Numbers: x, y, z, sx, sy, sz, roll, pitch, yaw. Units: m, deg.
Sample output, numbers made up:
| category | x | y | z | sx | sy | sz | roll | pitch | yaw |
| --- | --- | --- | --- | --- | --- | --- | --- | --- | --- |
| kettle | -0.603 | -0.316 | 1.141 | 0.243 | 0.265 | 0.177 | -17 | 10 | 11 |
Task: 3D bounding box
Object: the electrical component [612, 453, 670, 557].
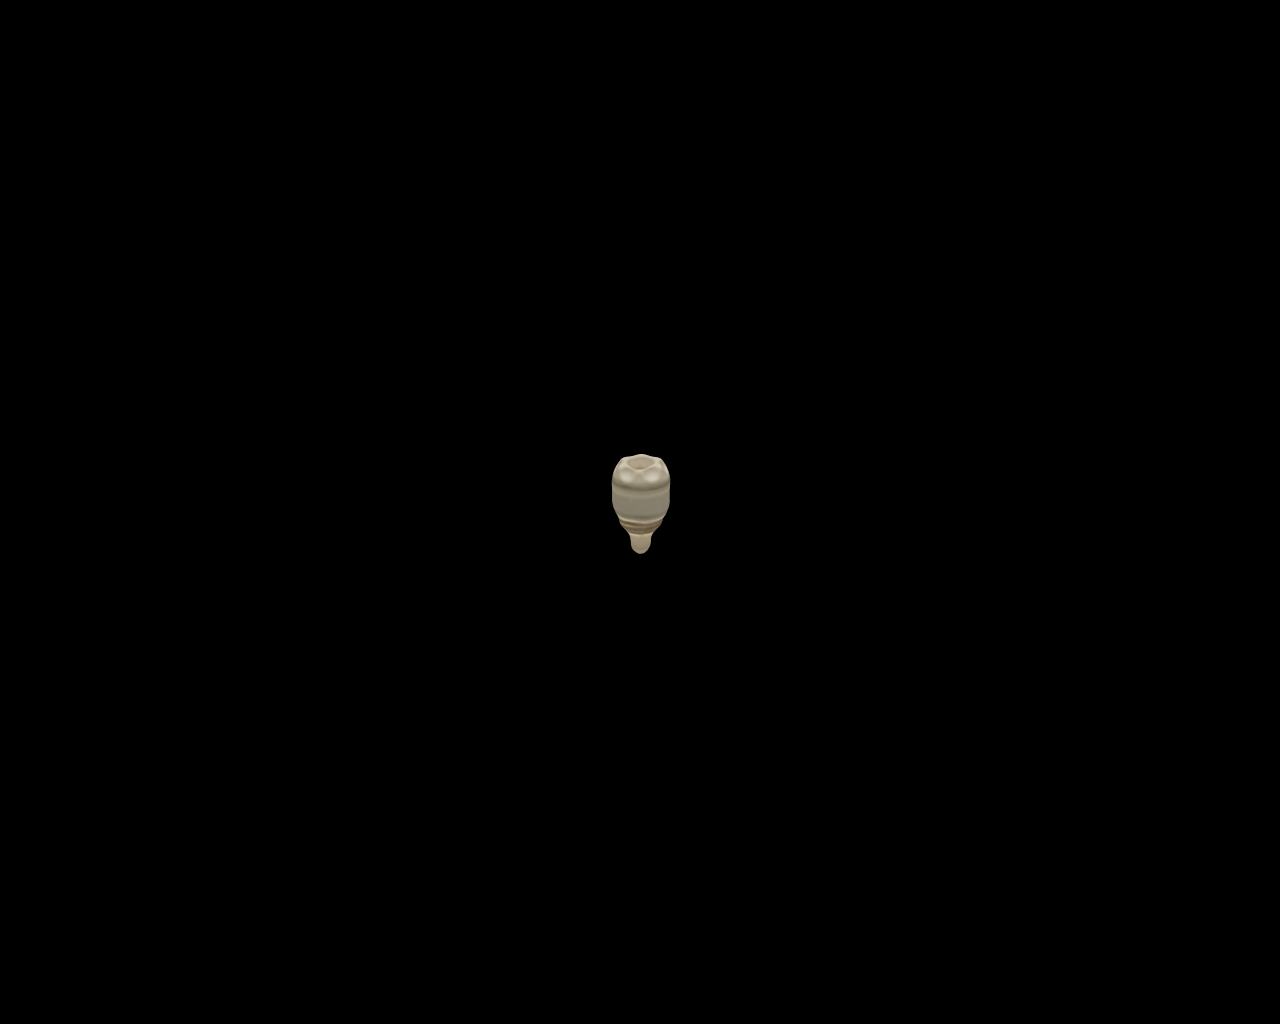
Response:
| category | x | y | z | sx | sy | sz | roll | pitch | yaw |
| --- | --- | --- | --- | --- | --- | --- | --- | --- | --- |
| electrical component | 0.001 | -0.003 | 0.650 | 0.035 | 0.061 | 0.035 | 0 | 23 | 0 |
